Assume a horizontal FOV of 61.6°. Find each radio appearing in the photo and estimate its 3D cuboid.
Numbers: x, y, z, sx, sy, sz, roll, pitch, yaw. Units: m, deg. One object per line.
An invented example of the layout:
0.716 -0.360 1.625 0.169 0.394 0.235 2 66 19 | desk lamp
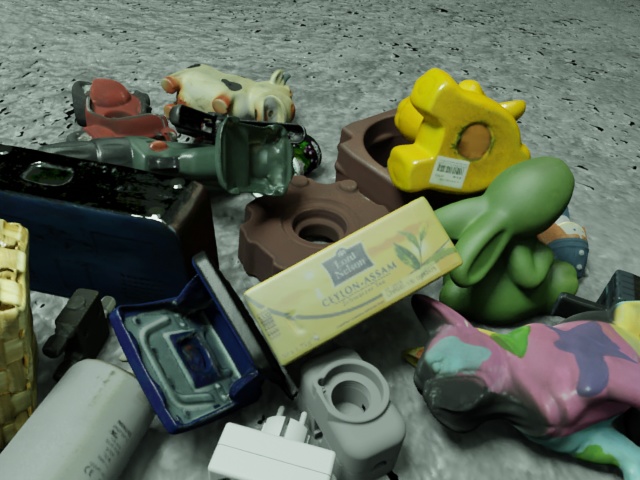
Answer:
-0.219 -0.007 0.512 0.230 0.131 0.073 10 43 4 | radio

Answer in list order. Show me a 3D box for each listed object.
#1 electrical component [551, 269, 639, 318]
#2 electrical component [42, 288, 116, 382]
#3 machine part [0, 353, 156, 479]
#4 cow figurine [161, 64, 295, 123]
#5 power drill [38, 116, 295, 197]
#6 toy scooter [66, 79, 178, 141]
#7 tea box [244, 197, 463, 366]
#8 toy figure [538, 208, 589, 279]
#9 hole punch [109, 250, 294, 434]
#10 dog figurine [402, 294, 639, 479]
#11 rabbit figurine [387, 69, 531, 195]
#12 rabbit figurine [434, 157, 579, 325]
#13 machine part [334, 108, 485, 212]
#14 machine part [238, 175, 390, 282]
0.294 0.073 0.531 0.119 0.074 0.048 16 41 17 | electrical component
-0.207 0.075 0.468 0.021 0.063 0.094 10 39 4 | electrical component
-0.181 0.166 0.353 0.079 0.079 0.243 15 40 10 | machine part
-0.126 -0.212 0.811 0.195 0.085 0.127 21 48 18 | cow figurine
-0.147 -0.078 0.569 0.207 0.086 0.232 -5 -1 38 | power drill
-0.268 -0.162 0.736 0.135 0.075 0.184 -7 45 -14 | toy scooter
0.026 0.039 0.466 0.170 0.098 0.068 -29 81 -10 | tea box
0.280 -0.018 0.648 0.064 0.057 0.155 -11 42 1 | toy figure
-0.091 0.085 0.429 0.092 0.115 0.142 -36 72 -6 | hole punch
0.183 0.101 0.458 0.219 0.108 0.191 21 43 21 | dog figurine
0.146 -0.127 0.590 0.162 0.121 0.173 -1 22 -12 | rabbit figurine
0.177 -0.008 0.533 0.159 0.170 0.121 -10 42 -19 | rabbit figurine
0.134 -0.085 0.687 0.201 0.087 0.202 -26 51 -32 | machine part
-0.001 -0.002 0.594 0.179 0.056 0.179 3 41 -3 | machine part
